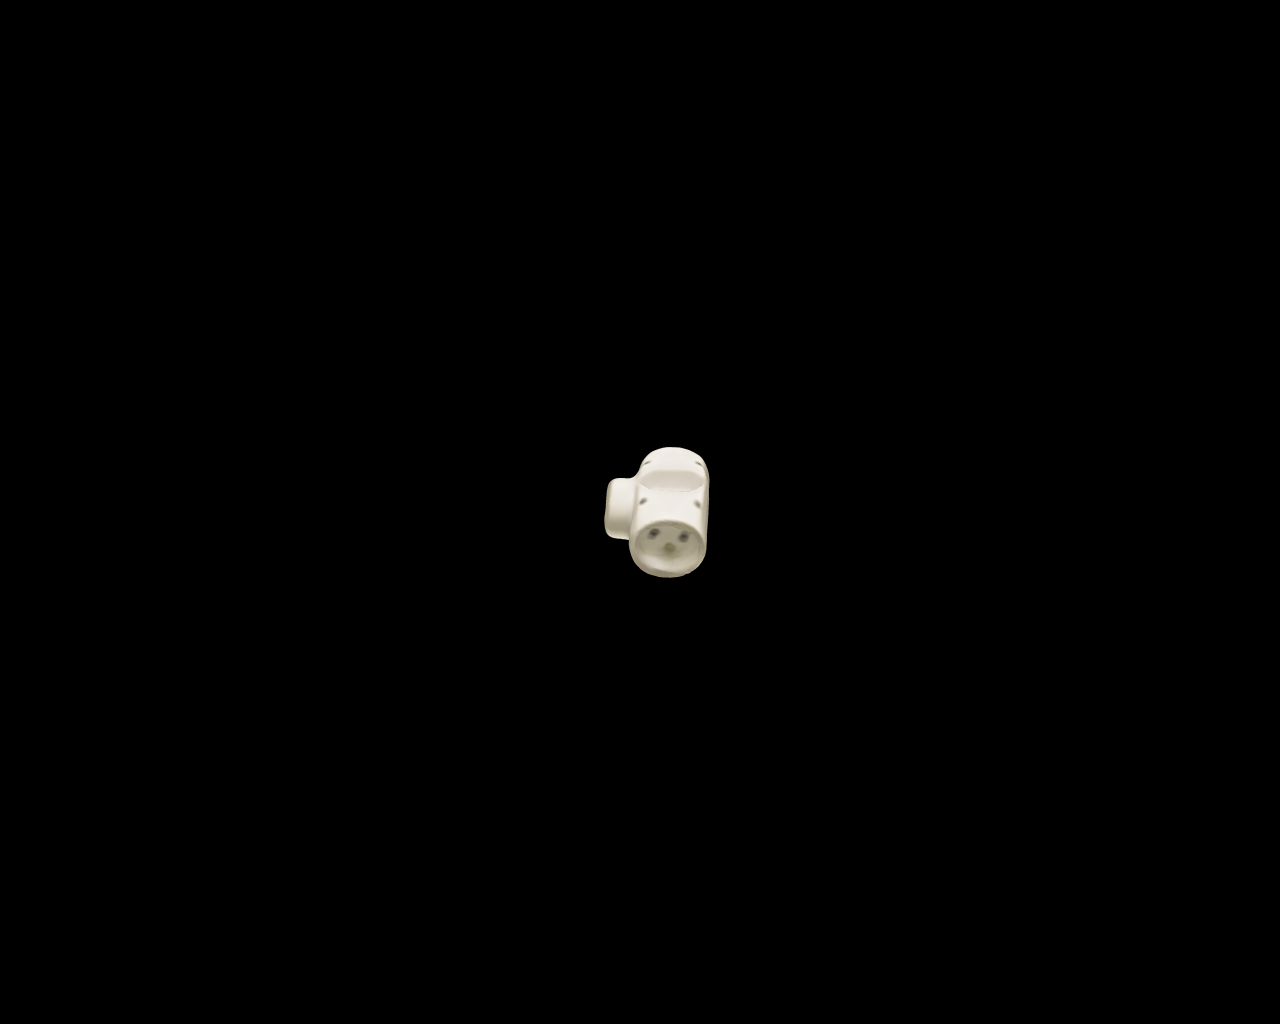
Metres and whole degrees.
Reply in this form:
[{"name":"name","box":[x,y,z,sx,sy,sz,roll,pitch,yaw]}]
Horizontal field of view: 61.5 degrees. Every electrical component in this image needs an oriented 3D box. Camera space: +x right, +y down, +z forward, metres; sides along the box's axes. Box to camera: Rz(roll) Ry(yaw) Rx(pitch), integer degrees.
[{"name":"electrical component","box":[0.001,-0.003,0.650,0.079,0.043,0.077,3,37,4]}]
